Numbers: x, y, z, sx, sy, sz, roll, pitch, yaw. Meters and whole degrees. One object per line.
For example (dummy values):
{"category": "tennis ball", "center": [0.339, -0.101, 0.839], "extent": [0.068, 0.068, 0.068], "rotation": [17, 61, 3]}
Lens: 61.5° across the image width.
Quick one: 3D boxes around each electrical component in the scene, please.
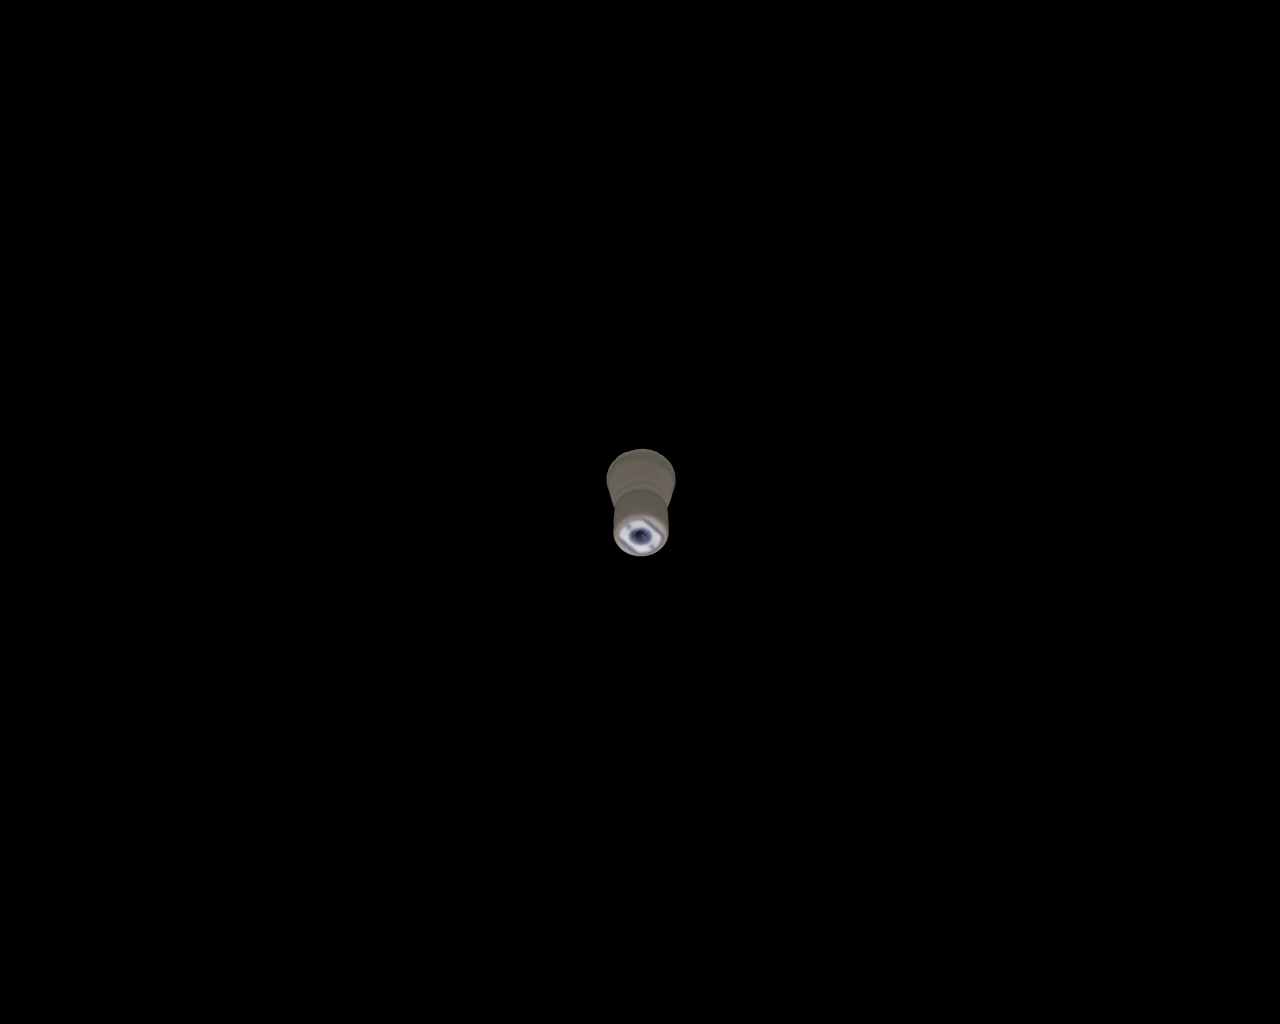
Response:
{"category": "electrical component", "center": [0.001, -0.003, 0.650], "extent": [0.044, 0.044, 0.065], "rotation": [0, 36, 0]}
